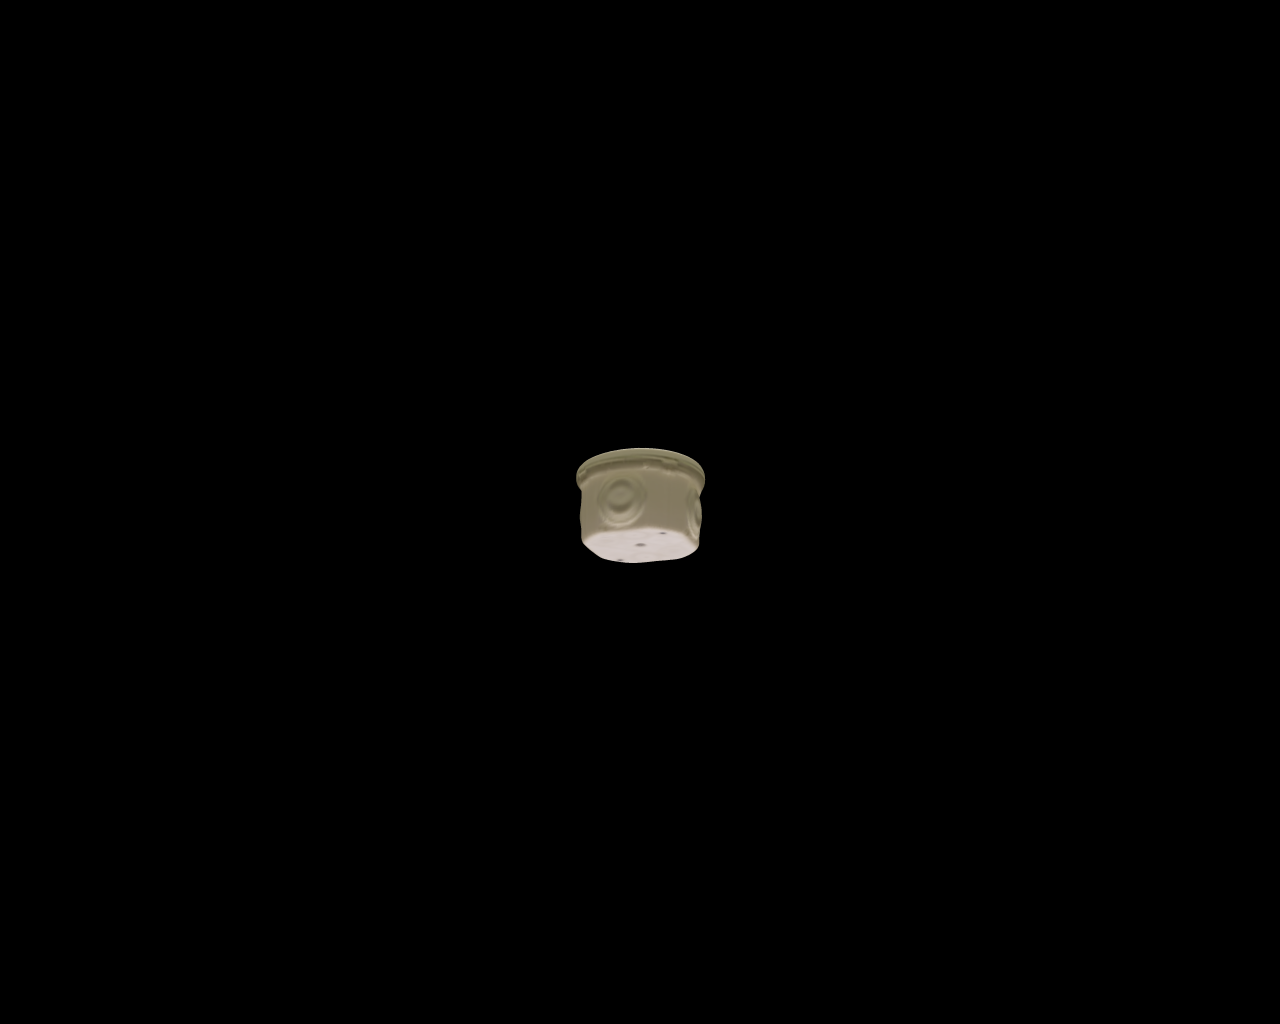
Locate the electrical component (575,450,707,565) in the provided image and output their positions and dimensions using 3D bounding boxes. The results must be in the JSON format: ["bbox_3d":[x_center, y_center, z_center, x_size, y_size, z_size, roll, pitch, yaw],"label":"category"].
[{"bbox_3d":[0.001,-0.003,0.650,0.080,0.051,0.080,0,-20,0],"label":"electrical component"}]
